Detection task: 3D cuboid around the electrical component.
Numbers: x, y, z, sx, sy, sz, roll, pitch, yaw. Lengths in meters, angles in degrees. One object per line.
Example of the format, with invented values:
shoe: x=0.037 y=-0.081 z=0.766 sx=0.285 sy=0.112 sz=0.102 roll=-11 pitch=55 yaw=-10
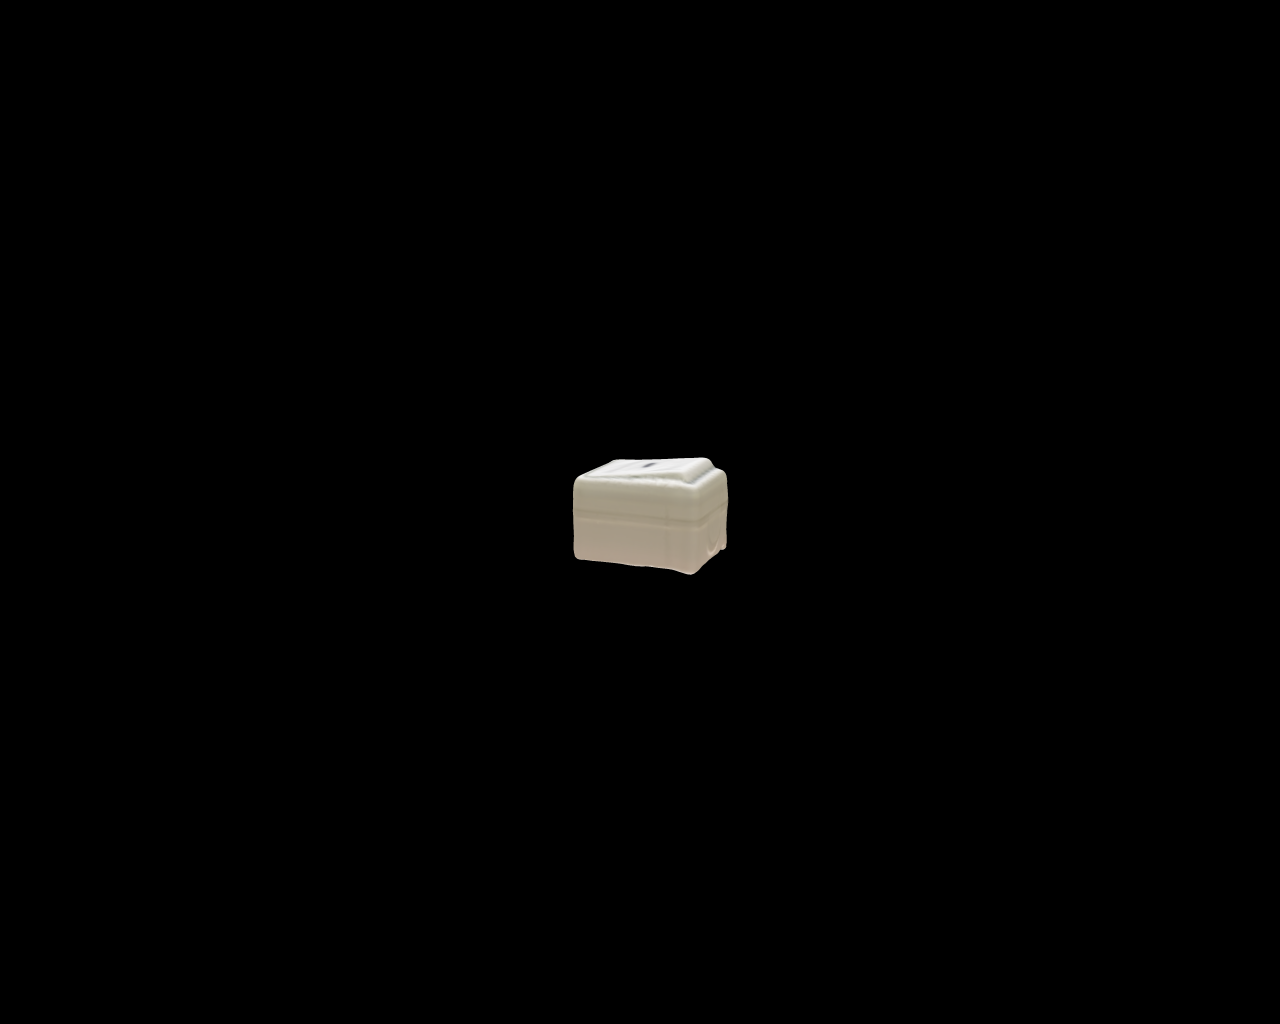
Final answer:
electrical component: x=0.001 y=-0.003 z=0.650 sx=0.096 sy=0.061 sz=0.062 roll=6 pitch=16 yaw=22
